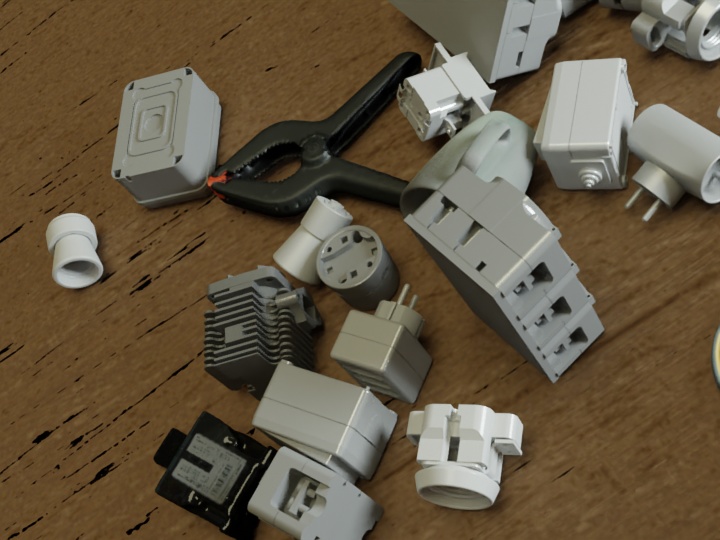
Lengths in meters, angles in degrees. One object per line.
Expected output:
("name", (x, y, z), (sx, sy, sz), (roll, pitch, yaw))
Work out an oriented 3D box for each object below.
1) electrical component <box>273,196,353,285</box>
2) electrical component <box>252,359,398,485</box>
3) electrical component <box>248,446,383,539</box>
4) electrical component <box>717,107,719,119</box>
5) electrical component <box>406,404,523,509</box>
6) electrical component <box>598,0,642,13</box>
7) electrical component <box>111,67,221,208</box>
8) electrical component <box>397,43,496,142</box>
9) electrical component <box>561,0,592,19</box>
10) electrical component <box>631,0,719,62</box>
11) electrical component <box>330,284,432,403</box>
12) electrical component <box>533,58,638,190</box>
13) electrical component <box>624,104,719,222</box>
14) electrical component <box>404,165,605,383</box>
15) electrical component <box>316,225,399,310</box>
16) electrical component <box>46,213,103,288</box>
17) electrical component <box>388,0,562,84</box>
("electrical component", (-0.035, -0.026, 0.868), (0.044, 0.044, 0.065), (41, 104, 36))
("electrical component", (-0.033, 0.112, 0.790), (0.096, 0.061, 0.061), (14, 70, 31))
("electrical component", (-0.033, 0.163, 0.744), (0.056, 0.089, 0.050), (21, 73, 32))
("electrical component", (0.294, -0.111, 0.774), (0.062, 0.043, 0.043), (37, 82, 34))
("electrical component", (0.069, 0.129, 0.737), (0.078, 0.058, 0.057), (-2, 60, 24))
("electrical component", (0.225, -0.236, 0.870), (0.047, 0.055, 0.055), (20, 73, 29))
("electrical component", (-0.175, -0.120, 0.989), (0.078, 0.057, 0.113), (-10, 59, 20))
("electrical component", (0.069, -0.139, 0.876), (0.064, 0.042, 0.081), (-22, 64, -20))
("electrical component", (0.171, -0.268, 0.912), (0.059, 0.053, 0.095), (-33, 54, 5))
("electrical component", (0.259, -0.196, 0.830), (0.078, 0.058, 0.057), (-44, 51, -3))
("electrical component", (0.024, 0.048, 0.797), (0.047, 0.065, 0.076), (14, 70, 31))
("electrical component", (0.170, -0.104, 0.816), (0.061, 0.061, 0.096), (1, 64, 26))
("electrical component", (0.225, -0.071, 0.782), (0.079, 0.043, 0.077), (-52, 45, 8))
("electrical component", (0.105, 0.003, 0.732), (0.061, 0.150, 0.089), (-45, 54, -2))
("electrical component", (0.000, 0.000, 0.846), (0.055, 0.047, 0.055), (-11, 59, 19))
("electrical component", (-0.261, -0.018, 0.979), (0.045, 0.045, 0.055), (-27, 54, 9))
("electrical component", (0.095, -0.237, 0.902), (0.062, 0.089, 0.150), (-19, 48, -28))
